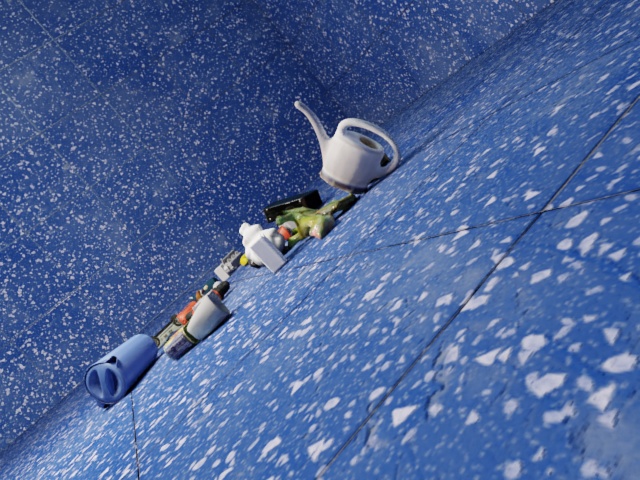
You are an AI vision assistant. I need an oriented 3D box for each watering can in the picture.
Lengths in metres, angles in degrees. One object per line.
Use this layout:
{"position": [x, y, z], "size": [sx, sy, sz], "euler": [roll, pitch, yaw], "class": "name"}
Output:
{"position": [0.062, -0.265, 1.523], "size": [0.106, 0.347, 0.220], "euler": [-73, 5, -61], "class": "watering can"}

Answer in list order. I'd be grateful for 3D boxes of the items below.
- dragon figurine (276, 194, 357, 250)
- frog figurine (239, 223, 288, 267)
{"position": [0.005, -0.080, 1.585], "size": [0.241, 0.121, 0.417], "euler": [-19, 16, 16], "class": "dragon figurine"}
{"position": [-0.193, 0.004, 1.687], "size": [0.136, 0.158, 0.124], "euler": [-37, 9, 19], "class": "frog figurine"}
